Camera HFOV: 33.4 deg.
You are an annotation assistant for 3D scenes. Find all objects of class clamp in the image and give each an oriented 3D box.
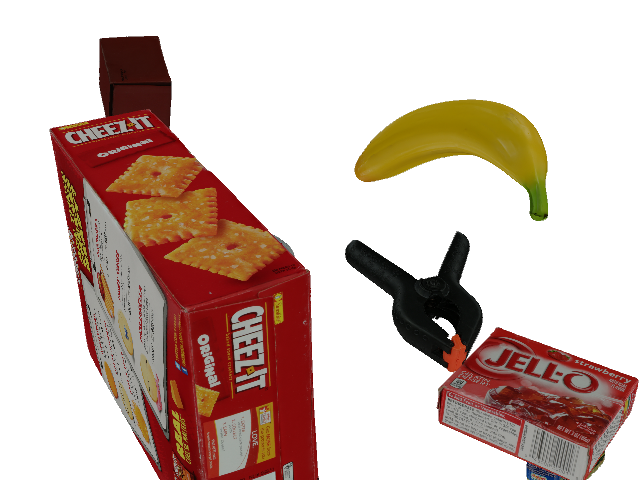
[{"bbox_3d":[0.106,0.047,0.963,0.120,0.039,0.171,-15,44,-15],"label":"clamp"}]

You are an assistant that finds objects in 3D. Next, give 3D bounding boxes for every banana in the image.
[{"bbox_3d":[0.088,-0.063,0.720,0.037,0.069,0.198,30,-6,-32],"label":"banana"}]

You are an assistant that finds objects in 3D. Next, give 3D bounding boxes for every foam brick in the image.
[{"bbox_3d":[-0.158,-0.132,0.907,0.053,0.051,0.078,-4,41,-15],"label":"foam brick"}]

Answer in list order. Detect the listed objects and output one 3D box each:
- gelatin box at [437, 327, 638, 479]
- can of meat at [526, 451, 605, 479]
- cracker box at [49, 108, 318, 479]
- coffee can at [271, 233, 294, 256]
[{"bbox_3d":[0.120,0.088,0.593,0.089,0.030,0.073,21,34,28],"label":"gelatin box"},{"bbox_3d":[0.243,0.189,1.047,0.058,0.084,0.101,13,23,37],"label":"can of meat"},{"bbox_3d":[-0.077,0.042,0.590,0.072,0.164,0.214,-16,34,-22],"label":"cracker box"},{"bbox_3d":[-0.078,0.070,0.833,0.103,0.140,0.103,6,24,-3],"label":"coffee can"}]
